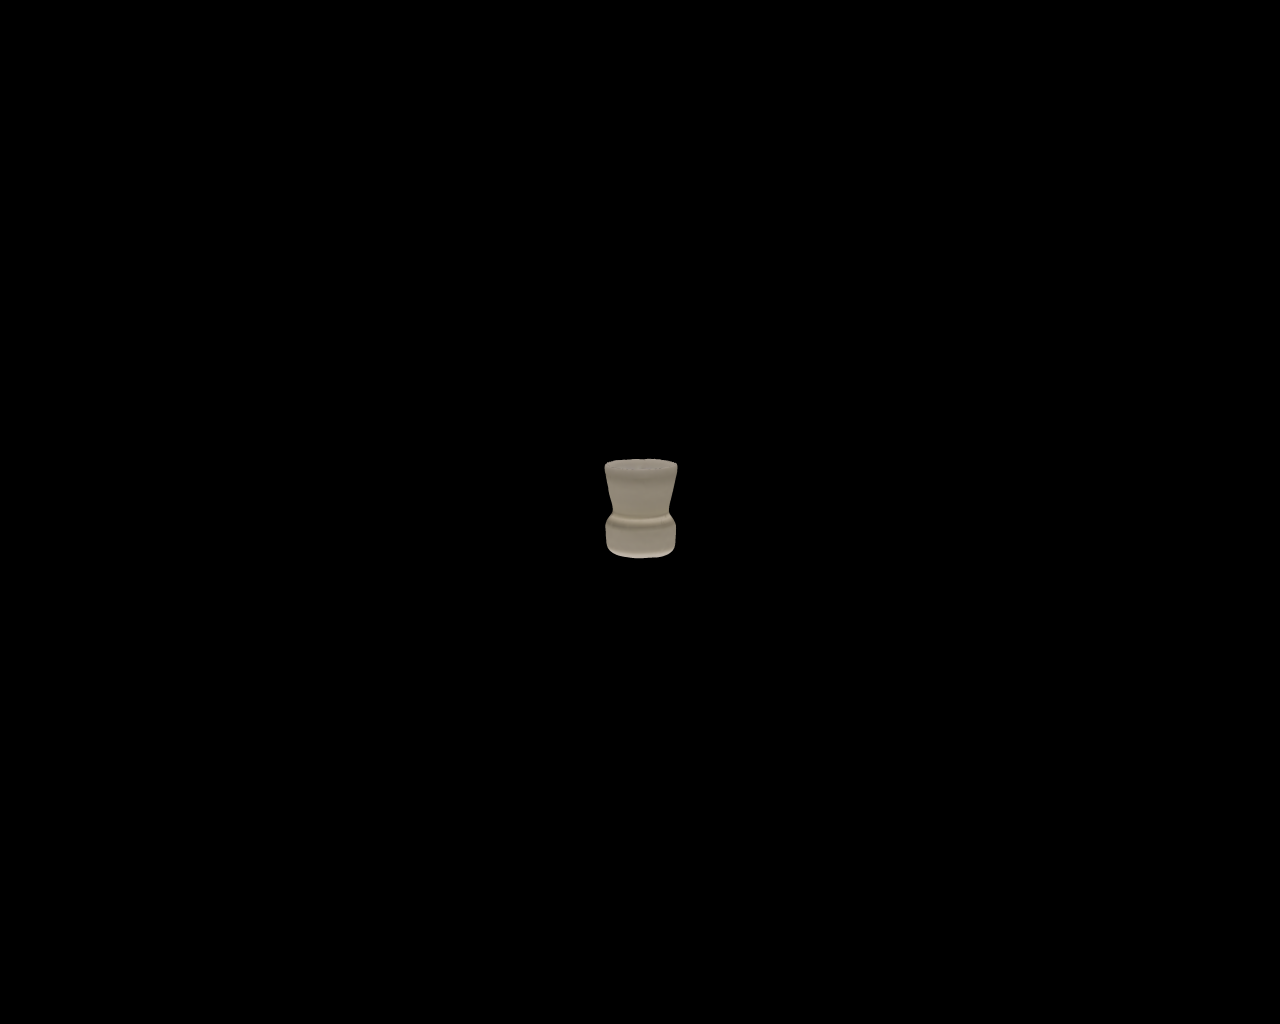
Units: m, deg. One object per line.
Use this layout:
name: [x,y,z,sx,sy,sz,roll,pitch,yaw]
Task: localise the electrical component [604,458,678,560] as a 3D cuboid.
electrical component: [0.001,-0.003,0.650,0.045,0.055,0.045,0,12,0]
